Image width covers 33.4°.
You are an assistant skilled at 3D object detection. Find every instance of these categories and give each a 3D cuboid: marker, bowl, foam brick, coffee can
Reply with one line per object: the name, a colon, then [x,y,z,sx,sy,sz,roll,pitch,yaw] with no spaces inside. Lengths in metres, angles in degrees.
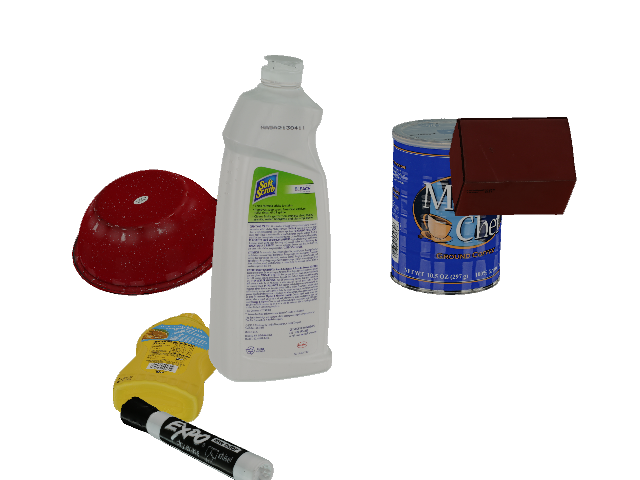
marker: [-0.078,0.121,0.645,0.121,0.020,0.020,16,10,38]
bowl: [-0.169,-0.020,1.037,0.162,0.055,0.162,-6,40,5]
foam brick: [0.131,-0.051,0.737,0.078,0.051,0.053,0,-25,-1]
coffee can: [0.116,-0.033,0.977,0.103,0.140,0.103,0,17,0]

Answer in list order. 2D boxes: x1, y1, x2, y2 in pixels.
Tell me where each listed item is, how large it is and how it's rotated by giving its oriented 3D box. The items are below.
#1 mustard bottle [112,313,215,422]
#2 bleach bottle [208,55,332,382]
mustard bottle: [-0.168,0.136,1.229,0.096,0.058,0.191,6,25,5]
bleach bottle: [-0.032,-0.017,0.833,0.102,0.251,0.068,-4,21,-27]
